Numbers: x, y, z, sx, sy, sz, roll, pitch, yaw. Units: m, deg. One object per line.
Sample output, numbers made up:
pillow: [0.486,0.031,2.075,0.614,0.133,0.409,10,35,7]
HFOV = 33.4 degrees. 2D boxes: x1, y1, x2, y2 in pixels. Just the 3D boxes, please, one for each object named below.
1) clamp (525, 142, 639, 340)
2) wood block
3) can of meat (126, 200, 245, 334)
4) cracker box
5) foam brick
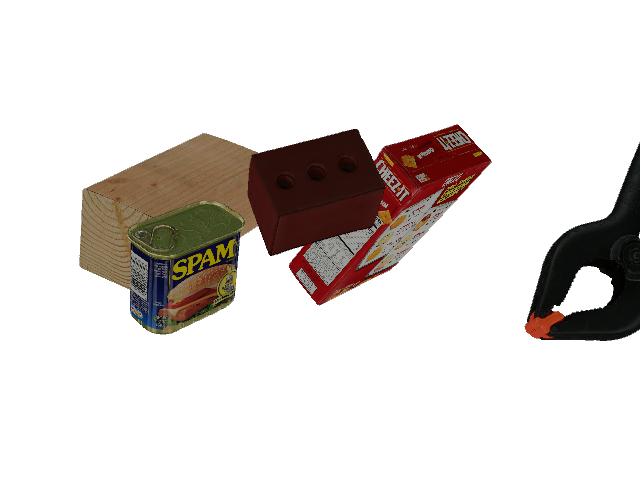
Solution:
clamp: [0.215,0.018,0.709,0.120,0.171,0.039,43,-11,14]
wood block: [-0.149,-0.033,1.119,0.090,0.091,0.205,22,30,22]
can of meat: [-0.117,0.023,0.923,0.058,0.084,0.101,32,39,34]
cracker box: [0.078,-0.032,1.251,0.163,0.072,0.214,-23,-22,-50]
foam brick: [-0.005,-0.032,0.715,0.078,0.053,0.051,-16,-26,-15]
